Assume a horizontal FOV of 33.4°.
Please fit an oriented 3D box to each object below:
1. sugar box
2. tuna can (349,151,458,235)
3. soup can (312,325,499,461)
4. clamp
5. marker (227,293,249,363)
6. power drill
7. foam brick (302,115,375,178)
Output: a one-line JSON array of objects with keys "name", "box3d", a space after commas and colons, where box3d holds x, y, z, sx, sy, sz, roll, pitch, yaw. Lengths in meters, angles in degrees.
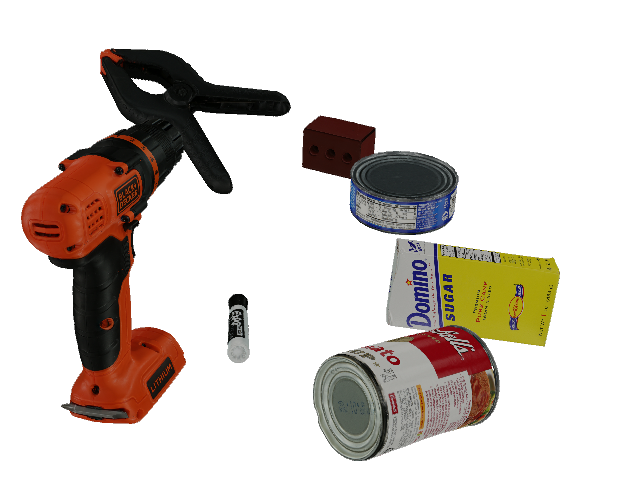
[{"name": "sugar box", "box3d": [0.164, 0.057, 1.165, 0.176, 0.093, 0.048, 6, 22, 0]}, {"name": "tuna can", "box3d": [0.066, -0.038, 0.852, 0.086, 0.034, 0.086, 1, 30, -1]}, {"name": "soup can", "box3d": [0.054, 0.096, 0.676, 0.102, 0.068, 0.069, -9, 6, -39]}, {"name": "clamp", "box3d": [-0.114, -0.125, 0.949, 0.120, 0.171, 0.039, -46, -9, -37]}, {"name": "marker", "box3d": [-0.074, 0.077, 0.965, 0.020, 0.020, 0.121, 0, 19, -4]}, {"name": "power drill", "box3d": [-0.139, 0.019, 0.757, 0.057, 0.188, 0.184, 4, 24, 19]}, {"name": "foam brick", "box3d": [0.022, -0.113, 1.297, 0.078, 0.053, 0.051, 14, 31, 20]}]
